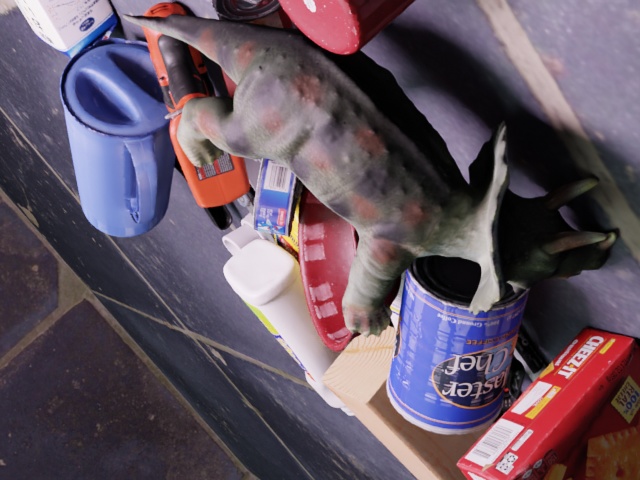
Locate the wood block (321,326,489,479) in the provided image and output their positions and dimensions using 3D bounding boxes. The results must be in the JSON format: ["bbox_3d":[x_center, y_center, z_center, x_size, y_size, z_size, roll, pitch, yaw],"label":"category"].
[{"bbox_3d":[0.109,0.191,1.160,0.206,0.090,0.091,48,165,-29],"label":"wood block"}]

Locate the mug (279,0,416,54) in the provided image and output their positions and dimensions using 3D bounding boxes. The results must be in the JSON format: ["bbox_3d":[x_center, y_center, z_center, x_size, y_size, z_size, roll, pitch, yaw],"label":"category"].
[{"bbox_3d":[0.027,-0.171,0.661,0.093,0.081,0.117,52,162,-18],"label":"mug"}]

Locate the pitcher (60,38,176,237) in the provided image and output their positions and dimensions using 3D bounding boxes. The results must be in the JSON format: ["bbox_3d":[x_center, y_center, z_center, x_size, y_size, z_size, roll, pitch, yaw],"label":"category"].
[{"bbox_3d":[-0.222,-0.097,1.224,0.145,0.149,0.243,25,149,6],"label":"pitcher"}]

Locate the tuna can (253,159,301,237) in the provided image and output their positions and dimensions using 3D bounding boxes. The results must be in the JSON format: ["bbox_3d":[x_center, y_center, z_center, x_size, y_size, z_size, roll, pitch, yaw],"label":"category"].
[{"bbox_3d":[-0.036,-0.047,0.950,0.034,0.086,0.086,10,158,1],"label":"tuna can"}]

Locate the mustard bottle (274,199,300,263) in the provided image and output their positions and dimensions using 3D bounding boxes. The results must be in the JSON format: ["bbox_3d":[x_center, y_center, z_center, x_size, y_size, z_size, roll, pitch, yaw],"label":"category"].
[{"bbox_3d":[-0.008,0.002,1.158,0.096,0.058,0.192,46,163,6],"label":"mustard bottle"}]

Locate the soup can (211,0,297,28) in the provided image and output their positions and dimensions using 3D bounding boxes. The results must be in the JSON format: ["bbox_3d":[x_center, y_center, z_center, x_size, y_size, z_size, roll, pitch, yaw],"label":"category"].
[{"bbox_3d":[-0.038,-0.162,0.854,0.069,0.068,0.102,33,159,35],"label":"soup can"}]

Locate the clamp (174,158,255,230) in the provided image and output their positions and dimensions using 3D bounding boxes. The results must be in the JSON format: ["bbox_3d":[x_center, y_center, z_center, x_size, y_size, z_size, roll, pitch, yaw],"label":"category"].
[{"bbox_3d":[-0.165,-0.100,1.321,0.210,0.036,0.165,44,157,4],"label":"clamp"}]

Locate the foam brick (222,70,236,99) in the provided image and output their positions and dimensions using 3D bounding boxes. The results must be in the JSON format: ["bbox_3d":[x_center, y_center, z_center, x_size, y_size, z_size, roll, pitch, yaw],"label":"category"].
[{"bbox_3d":[-0.040,-0.137,0.939,0.078,0.051,0.053,37,160,26],"label":"foam brick"}]

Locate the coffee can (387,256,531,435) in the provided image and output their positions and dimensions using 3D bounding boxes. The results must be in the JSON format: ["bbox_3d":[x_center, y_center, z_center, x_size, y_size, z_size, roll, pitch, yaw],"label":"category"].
[{"bbox_3d":[0.115,0.078,0.896,0.103,0.102,0.140,34,135,33],"label":"coffee can"}]

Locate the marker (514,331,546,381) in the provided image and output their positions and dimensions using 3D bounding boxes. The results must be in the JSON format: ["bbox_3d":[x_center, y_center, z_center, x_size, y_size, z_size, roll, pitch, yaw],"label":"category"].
[{"bbox_3d":[0.177,0.087,0.989,0.121,0.020,0.020,53,161,-20],"label":"marker"}]

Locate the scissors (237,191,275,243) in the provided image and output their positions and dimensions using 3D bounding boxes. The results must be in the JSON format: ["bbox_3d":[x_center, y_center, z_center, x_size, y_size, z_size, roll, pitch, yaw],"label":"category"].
[{"bbox_3d":[-0.083,-0.062,1.208,0.202,0.016,0.096,49,147,2],"label":"scissors"}]

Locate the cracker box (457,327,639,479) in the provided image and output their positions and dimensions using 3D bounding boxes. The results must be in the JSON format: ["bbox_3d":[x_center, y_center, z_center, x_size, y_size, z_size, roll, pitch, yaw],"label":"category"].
[{"bbox_3d":[0.238,0.205,0.873,0.213,0.164,0.072,52,164,-19],"label":"cracker box"}]

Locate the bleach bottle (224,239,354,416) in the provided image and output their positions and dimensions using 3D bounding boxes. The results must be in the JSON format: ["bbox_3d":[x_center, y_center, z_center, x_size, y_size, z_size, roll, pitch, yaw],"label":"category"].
[{"bbox_3d":[-0.011,0.114,1.199,0.103,0.068,0.250,35,161,55],"label":"bleach bottle"}]

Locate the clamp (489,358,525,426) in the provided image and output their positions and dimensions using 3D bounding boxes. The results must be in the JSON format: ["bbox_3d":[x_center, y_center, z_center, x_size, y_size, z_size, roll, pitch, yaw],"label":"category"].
[{"bbox_3d":[0.177,0.151,1.023,0.171,0.039,0.120,-88,0,-76],"label":"clamp"}]

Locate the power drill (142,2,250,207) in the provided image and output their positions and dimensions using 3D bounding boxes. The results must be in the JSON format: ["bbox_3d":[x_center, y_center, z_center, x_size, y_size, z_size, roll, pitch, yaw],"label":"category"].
[{"bbox_3d":[-0.119,-0.115,1.035,0.188,0.057,0.184,-116,6,-48],"label":"power drill"}]

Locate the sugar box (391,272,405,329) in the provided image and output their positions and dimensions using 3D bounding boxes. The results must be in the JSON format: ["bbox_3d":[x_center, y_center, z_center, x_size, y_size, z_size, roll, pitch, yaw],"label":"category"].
[{"bbox_3d":[0.096,0.046,1.001,0.093,0.048,0.176,22,143,54],"label":"sugar box"}]

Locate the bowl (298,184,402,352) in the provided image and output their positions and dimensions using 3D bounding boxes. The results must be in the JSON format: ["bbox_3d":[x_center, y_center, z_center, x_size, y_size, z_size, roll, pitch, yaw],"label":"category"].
[{"bbox_3d":[0.029,0.014,0.924,0.162,0.055,0.162,175,90,-72],"label":"bowl"}]
